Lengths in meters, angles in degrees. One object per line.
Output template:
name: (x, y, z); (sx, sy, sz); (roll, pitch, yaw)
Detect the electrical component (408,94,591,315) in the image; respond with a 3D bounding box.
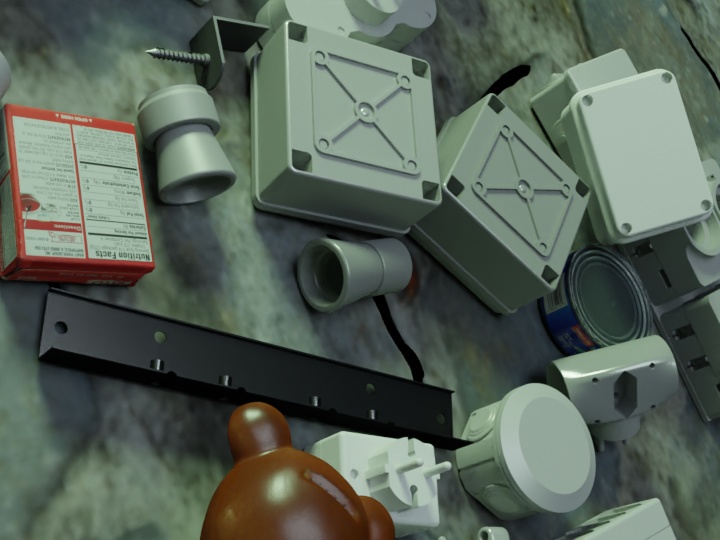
electrical component: (0.094, -0.045, 0.737); (0.109, 0.056, 0.108); (41, 49, -15)

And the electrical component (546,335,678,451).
electrical component: (0.172, 0.089, 0.734); (0.077, 0.043, 0.079); (-13, 117, -9)

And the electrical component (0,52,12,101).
electrical component: (-0.233, -0.127, 0.521); (0.138, 0.052, 0.073); (34, 51, -21)

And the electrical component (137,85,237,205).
electrical component: (-0.098, -0.070, 0.605); (0.045, 0.045, 0.055); (-7, 73, -40)

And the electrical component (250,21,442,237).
electrical component: (-0.010, -0.086, 0.669); (0.109, 0.056, 0.108); (10, 63, -29)

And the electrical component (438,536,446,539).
electrical component: (0.033, 0.177, 0.563); (0.047, 0.083, 0.075); (28, 54, -25)

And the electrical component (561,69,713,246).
electrical component: (0.199, -0.080, 0.777); (0.078, 0.057, 0.113); (-16, 87, -2)

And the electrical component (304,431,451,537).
electrical component: (0.017, 0.114, 0.586); (0.066, 0.077, 0.047); (14, 61, -33)

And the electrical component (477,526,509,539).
electrical component: (0.068, 0.180, 0.616); (0.055, 0.048, 0.066); (13, 61, -42)

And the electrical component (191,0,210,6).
electrical component: (-0.113, -0.228, 0.667); (0.100, 0.048, 0.099); (28, 55, -23)

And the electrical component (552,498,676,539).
electrical component: (0.165, 0.197, 0.683); (0.083, 0.047, 0.075); (-13, 78, -41)

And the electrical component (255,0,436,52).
electrical component: (0.003, -0.178, 0.717); (0.138, 0.074, 0.052); (-21, 83, -42)

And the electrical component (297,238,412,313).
electrical component: (0.000, 0.000, 0.653); (0.065, 0.044, 0.044); (-8, 75, -45)

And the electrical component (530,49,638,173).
electrical component: (0.192, -0.119, 0.856); (0.100, 0.048, 0.099); (-27, 87, -43)

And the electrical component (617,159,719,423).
electrical component: (0.283, 0.011, 0.857); (0.105, 0.060, 0.186); (-19, 82, -42)

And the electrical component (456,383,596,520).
electrical component: (0.104, 0.115, 0.672); (0.080, 0.051, 0.080); (17, 59, -32)
